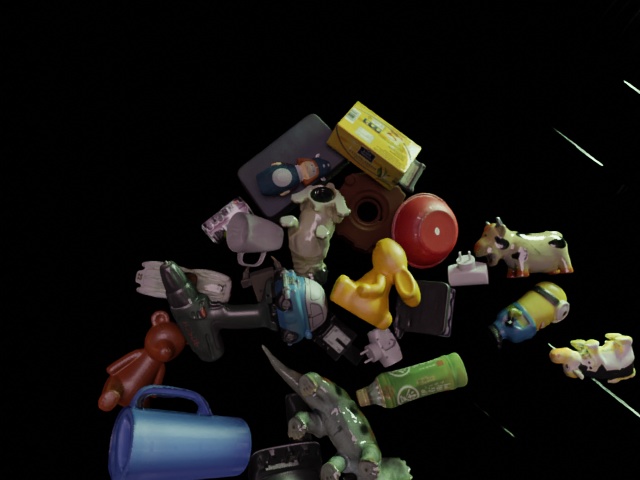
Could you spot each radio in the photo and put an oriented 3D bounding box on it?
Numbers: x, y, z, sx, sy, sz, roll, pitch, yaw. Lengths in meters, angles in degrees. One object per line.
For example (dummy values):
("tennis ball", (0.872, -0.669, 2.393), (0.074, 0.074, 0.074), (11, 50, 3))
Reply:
("radio", (-0.057, -0.155, 1.159), (0.229, 0.073, 0.131), (-39, 83, -8))

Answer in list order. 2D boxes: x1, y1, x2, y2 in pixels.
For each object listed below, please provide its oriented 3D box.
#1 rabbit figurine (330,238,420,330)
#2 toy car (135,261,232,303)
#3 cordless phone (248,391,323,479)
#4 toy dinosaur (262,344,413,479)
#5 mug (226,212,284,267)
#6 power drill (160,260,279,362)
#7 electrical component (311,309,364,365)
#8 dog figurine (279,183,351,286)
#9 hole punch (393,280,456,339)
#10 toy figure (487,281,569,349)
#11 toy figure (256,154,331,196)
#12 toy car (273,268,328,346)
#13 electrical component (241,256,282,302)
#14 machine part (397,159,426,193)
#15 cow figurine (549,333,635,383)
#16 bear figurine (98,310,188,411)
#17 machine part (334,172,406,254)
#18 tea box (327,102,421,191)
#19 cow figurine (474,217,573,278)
("rabbit figurine", (0.121, 0.081, 1.074), (0.163, 0.121, 0.173), (24, 80, 27))
("toy car", (-0.285, 0.091, 1.122), (0.202, 0.056, 0.073), (9, 81, 0))
("cordless phone", (-0.072, 0.398, 1.062), (0.147, 0.088, 0.184), (-2, 71, -18))
("toy dinosaur", (0.039, 0.365, 1.047), (0.131, 0.192, 0.405), (-36, 67, 10))
("mug", (-0.129, 0.001, 1.115), (0.107, 0.081, 0.109), (7, 82, -41))
("power drill", (-0.189, 0.129, 1.056), (0.207, 0.086, 0.231), (-12, 115, -5))
("electrical component", (0.038, 0.207, 1.110), (0.119, 0.048, 0.075), (41, 84, -24))
("dog figurine", (-0.006, -0.003, 1.109), (0.121, 0.190, 0.172), (28, 55, 22))
("hole punch", (0.221, 0.142, 1.119), (0.116, 0.092, 0.142), (4, 82, 30))
("toy figure", (0.430, 0.154, 1.115), (0.180, 0.082, 0.089), (-27, 84, -3))
("toy figure", (-0.050, -0.131, 1.091), (0.154, 0.058, 0.064), (-17, 121, -5))
("toy car", (-0.036, 0.127, 1.068), (0.103, 0.161, 0.109), (-6, 40, -4))
("electrical component", (-0.115, 0.083, 1.135), (0.102, 0.045, 0.078), (-23, 110, -2))
("machine part", (0.158, -0.165, 1.182), (0.139, 0.039, 0.084), (27, 90, 1))
("cow figurine", (0.562, 0.253, 1.110), (0.167, 0.068, 0.098), (-11, 87, -2))
("bear figurine", (-0.333, 0.250, 1.066), (0.120, 0.132, 0.196), (43, 86, -25))
("machine part", (0.103, -0.060, 1.155), (0.179, 0.056, 0.179), (0, 82, -1))
("tea box", (0.112, -0.195, 1.113), (0.169, 0.068, 0.098), (38, 55, 0))
("cow figurine", (0.423, 0.017, 1.134), (0.195, 0.085, 0.127), (-2, 81, -4))
